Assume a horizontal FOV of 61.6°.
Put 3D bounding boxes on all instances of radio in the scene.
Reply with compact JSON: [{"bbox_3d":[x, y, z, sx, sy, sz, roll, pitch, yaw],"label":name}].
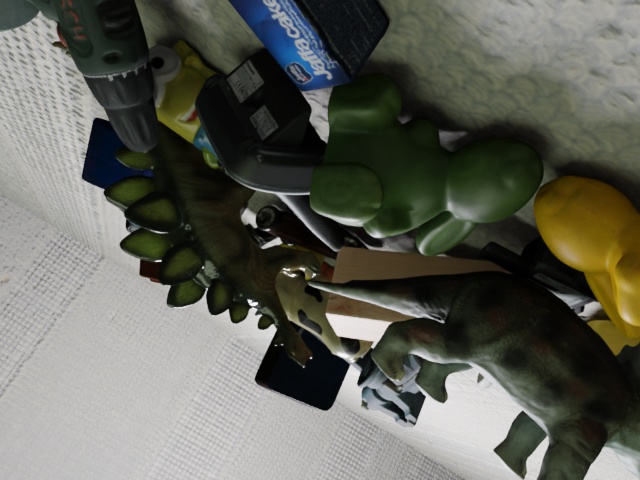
[{"bbox_3d":[-0.004,0.172,0.941,0.131,0.229,0.073,32,162,-19],"label":"radio"}]

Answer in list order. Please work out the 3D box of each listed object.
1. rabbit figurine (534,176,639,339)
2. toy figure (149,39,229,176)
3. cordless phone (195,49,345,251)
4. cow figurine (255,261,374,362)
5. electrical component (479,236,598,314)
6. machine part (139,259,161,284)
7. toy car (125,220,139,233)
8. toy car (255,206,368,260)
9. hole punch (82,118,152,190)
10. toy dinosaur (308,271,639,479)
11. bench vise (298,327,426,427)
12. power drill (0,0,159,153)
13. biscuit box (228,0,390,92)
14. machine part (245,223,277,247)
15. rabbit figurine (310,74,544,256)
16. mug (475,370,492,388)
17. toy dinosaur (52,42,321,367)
[{"bbox_3d":[0.244,0.006,0.395,0.173,0.122,0.162,33,176,39],"label":"rabbit figurine"},{"bbox_3d":[-0.126,-0.134,0.581,0.180,0.082,0.089,32,158,-12],"label":"toy figure"},{"bbox_3d":[-0.030,-0.075,0.527,0.147,0.089,0.184,59,-175,38],"label":"cordless phone"},{"bbox_3d":[-0.005,0.098,0.777,0.195,0.127,0.085,37,177,24],"label":"cow figurine"},{"bbox_3d":[0.218,0.022,0.520,0.119,0.048,0.074,27,160,8],"label":"electrical component"},{"bbox_3d":[-0.228,0.044,1.031,0.201,0.087,0.201,9,177,-38],"label":"machine part"},{"bbox_3d":[-0.294,-0.076,0.956,0.103,0.109,0.161,5,149,-4],"label":"toy car"},{"bbox_3d":[-0.002,-0.002,0.766,0.202,0.053,0.089,20,168,31],"label":"toy car"},{"bbox_3d":[-0.254,-0.115,0.735,0.116,0.092,0.142,32,126,0],"label":"hole punch"},{"bbox_3d":[0.189,0.108,0.506,0.405,0.192,0.131,41,-179,10],"label":"toy dinosaur"},{"bbox_3d":[0.075,0.186,0.850,0.241,0.129,0.223,34,151,2],"label":"bench vise"},{"bbox_3d":[-0.244,-0.206,0.496,0.208,0.086,0.231,32,142,29],"label":"power drill"},{"bbox_3d":[-0.037,-0.189,0.344,0.059,0.063,0.202,8,151,48],"label":"biscuit box"},{"bbox_3d":[-0.108,-0.002,0.851,0.139,0.084,0.039,133,119,-87],"label":"machine part"},{"bbox_3d":[0.092,-0.043,0.451,0.170,0.121,0.159,8,158,16],"label":"rabbit figurine"},{"bbox_3d":[0.235,0.134,0.698,0.081,0.109,0.107,31,148,14],"label":"mug"},{"bbox_3d":[-0.144,-0.043,0.655,0.105,0.198,0.471,-28,92,56],"label":"toy dinosaur"}]
